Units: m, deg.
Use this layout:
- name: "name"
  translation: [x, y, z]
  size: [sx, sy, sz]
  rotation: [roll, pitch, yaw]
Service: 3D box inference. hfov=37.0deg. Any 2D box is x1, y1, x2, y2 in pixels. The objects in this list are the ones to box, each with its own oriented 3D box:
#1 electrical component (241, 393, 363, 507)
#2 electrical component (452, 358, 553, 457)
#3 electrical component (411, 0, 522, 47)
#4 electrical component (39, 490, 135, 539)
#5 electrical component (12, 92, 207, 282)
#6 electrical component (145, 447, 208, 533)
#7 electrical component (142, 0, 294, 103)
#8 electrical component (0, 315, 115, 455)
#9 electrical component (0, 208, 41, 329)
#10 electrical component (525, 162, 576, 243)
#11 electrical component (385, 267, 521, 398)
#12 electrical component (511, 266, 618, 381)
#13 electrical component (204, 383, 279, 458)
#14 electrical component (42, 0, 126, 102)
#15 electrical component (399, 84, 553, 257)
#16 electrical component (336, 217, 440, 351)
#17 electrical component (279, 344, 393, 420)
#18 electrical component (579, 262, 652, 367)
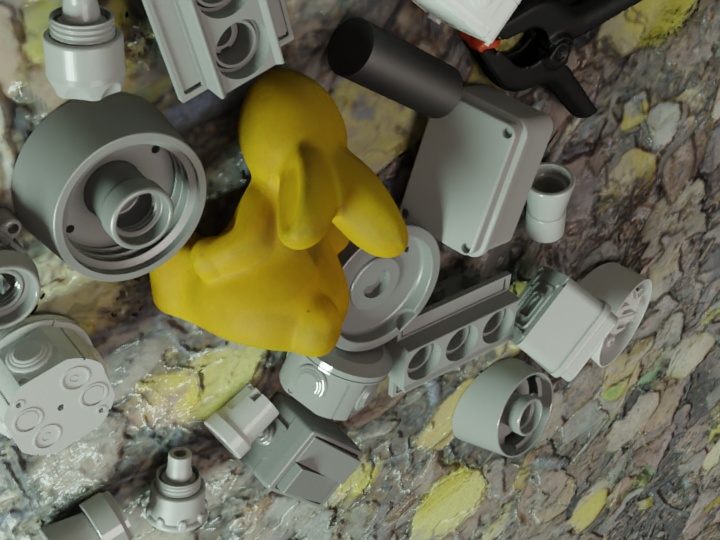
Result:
- name: "electrical component"
  translation: [-0.051, 0.149, 0.879]
  size: [0.061, 0.061, 0.096]
  rotation: [-52, 141, 2]
- name: "electrical component"
  translation: [0.145, 0.136, 1.073]
  size: [0.099, 0.064, 0.099]
  rotation: [-21, 121, -40]
- name: "electrical component"
  translation: [0.064, -0.189, 0.682]
  size: [0.062, 0.096, 0.061]
  rotation: [30, 98, -32]
- name: "electrical component"
  translation: [-0.199, 0.193, 0.786]
  size: [0.055, 0.045, 0.045]
  rotation: [-30, 137, -23]
- name: "electrical component"
  translation: [-0.142, -0.044, 0.638]
  size: [0.108, 0.060, 0.108]
  rotation: [-25, 135, -28]
- name: "electrical component"
  translation: [-0.139, 0.166, 0.823]
  size: [0.048, 0.048, 0.062]
  rotation: [-13, 121, -37]
- name: "electrical component"
  translation: [-0.090, -0.165, 0.589]
  size: [0.079, 0.063, 0.121]
  rotation: [-34, 139, -19]
- name: "electrical component"
  translation: [-0.200, 0.073, 0.683]
  size: [0.080, 0.051, 0.080]
  rotation: [-25, 135, -28]
- name: "electrical component"
  translation: [-0.213, 0.002, 0.611]
  size: [0.066, 0.055, 0.048]
  rotation: [-45, 141, -6]
- name: "electrical component"
  translation: [0.163, -0.056, 0.936]
  size: [0.044, 0.044, 0.065]
  rotation: [-31, 142, -22]
- name: "electrical component"
  translation: [0.068, 0.047, 0.908]
  size: [0.121, 0.063, 0.078]
  rotation: [-22, 134, -30]
- name: "electrical component"
  translation: [0.176, 0.047, 0.968]
  size: [0.057, 0.113, 0.078]
  rotation: [37, 93, -6]
- name: "electrical component"
  translation: [-0.091, 0.116, 0.833]
  size: [0.046, 0.040, 0.040]
  rotation: [-45, 141, -15]
- name: "electrical component"
  translation: [-0.149, -0.126, 0.580]
  size: [0.043, 0.043, 0.062]
  rotation: [-20, 131, -32]
- name: "electrical component"
  translation: [0.085, -0.075, 0.809]
  size: [0.057, 0.078, 0.113]
  rotation: [-20, 134, -51]
- name: "electrical component"
  translation: [0.000, 0.000, 0.808]
  size: [0.108, 0.060, 0.108]
  rotation: [-25, 135, -28]
- name: "electrical component"
  translation: [-0.020, 0.074, 0.835]
  size: [0.080, 0.080, 0.051]
  rotation: [0, 126, -44]
- name: "electrical component"
  translation: [0.253, 0.044, 1.082]
  size: [0.099, 0.064, 0.099]
  rotation: [-25, 135, -28]
